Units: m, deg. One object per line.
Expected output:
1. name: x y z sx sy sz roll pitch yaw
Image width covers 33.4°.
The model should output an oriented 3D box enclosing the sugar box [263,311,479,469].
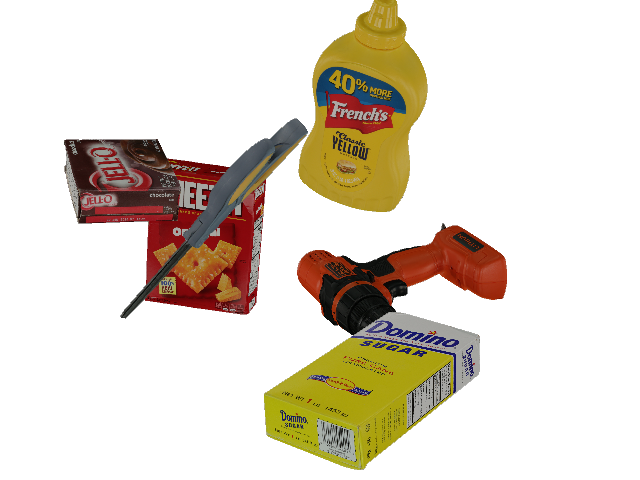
1. sugar box: 0.046 0.114 0.858 0.093 0.048 0.175 14 30 35

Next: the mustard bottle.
1. mustard bottle: 0.039 -0.117 0.899 0.096 0.192 0.058 22 42 14

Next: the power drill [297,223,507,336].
1. power drill: 0.091 0.045 1.074 0.187 0.057 0.185 -11 28 -23

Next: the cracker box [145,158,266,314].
1. cracker box: -0.175 -0.004 1.609 0.164 0.214 0.072 8 19 8

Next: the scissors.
1. scissors: -0.085 -0.010 0.743 0.202 0.016 0.096 -45 -3 8

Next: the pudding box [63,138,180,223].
1. pudding box: -0.183 -0.055 0.970 0.090 0.039 0.114 -1 27 -20
